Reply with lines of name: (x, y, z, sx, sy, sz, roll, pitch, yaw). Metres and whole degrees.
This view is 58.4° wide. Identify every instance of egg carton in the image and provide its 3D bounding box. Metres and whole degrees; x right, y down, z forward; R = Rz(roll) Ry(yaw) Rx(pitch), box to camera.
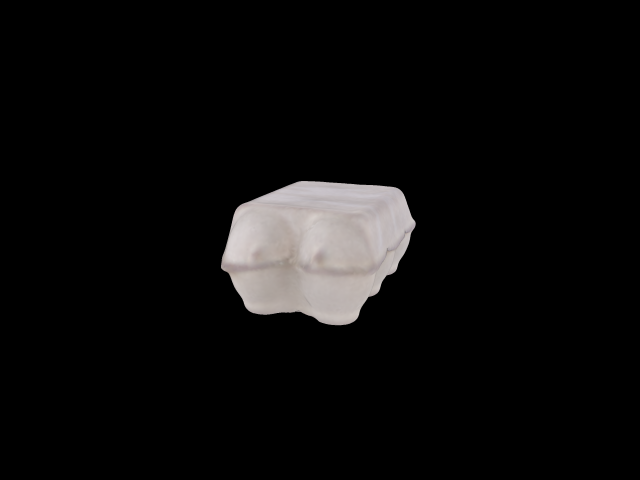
egg carton: (0.004, 0.001, 0.400, 0.107, 0.069, 0.150, 6, 17, 19)
